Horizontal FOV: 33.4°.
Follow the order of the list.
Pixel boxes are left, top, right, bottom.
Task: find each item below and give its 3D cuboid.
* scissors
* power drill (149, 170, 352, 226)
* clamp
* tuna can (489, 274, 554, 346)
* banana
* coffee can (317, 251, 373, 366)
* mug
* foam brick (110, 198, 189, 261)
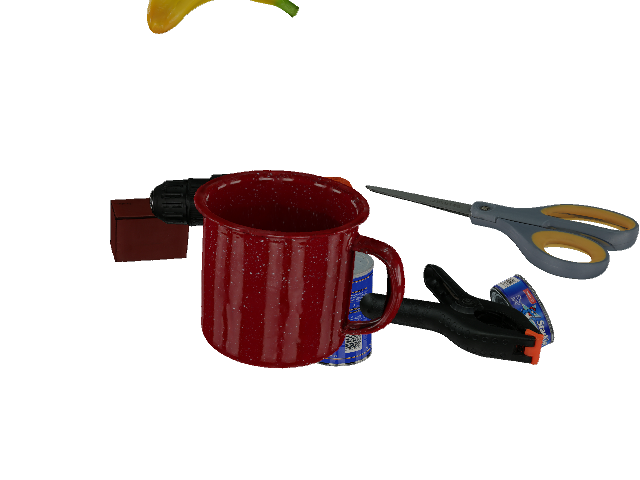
[{"bbox_3d":[0.122,-0.009,0.760,0.202,0.016,0.096,6,30,13],"label":"scissors"},{"bbox_3d":[-0.058,-0.011,0.898,0.184,0.057,0.187,-2,23,-3],"label":"power drill"},{"bbox_3d":[0.136,0.068,1.010,0.172,0.039,0.120,21,34,25],"label":"clamp"},{"bbox_3d":[0.223,0.083,1.190,0.033,0.086,0.086,-26,3,-6],"label":"tuna can"},{"bbox_3d":[-0.100,-0.234,1.004,0.197,0.070,0.037,-22,-28,-46],"label":"banana"},{"bbox_3d":[0.024,0.094,1.522,0.103,0.140,0.103,0,21,0],"label":"coffee can"},{"bbox_3d":[-0.012,0.018,0.574,0.117,0.081,0.093,11,24,14],"label":"mug"},{"bbox_3d":[-0.182,-0.013,1.133,0.078,0.051,0.053,-3,24,-16],"label":"foam brick"}]
